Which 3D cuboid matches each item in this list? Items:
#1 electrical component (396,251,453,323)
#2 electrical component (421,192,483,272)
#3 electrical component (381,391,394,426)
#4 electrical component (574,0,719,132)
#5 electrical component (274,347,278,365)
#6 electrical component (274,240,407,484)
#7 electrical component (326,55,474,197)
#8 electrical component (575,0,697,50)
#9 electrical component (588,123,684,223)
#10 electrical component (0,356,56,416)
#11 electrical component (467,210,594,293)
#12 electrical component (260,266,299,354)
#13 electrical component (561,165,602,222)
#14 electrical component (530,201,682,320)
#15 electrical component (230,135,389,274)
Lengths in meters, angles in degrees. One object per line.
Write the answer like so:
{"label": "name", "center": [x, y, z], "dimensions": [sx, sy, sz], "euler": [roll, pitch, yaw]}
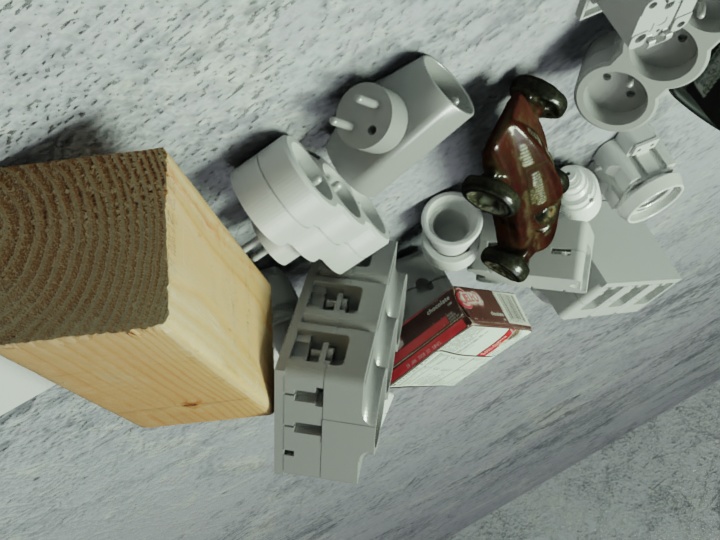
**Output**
{"label": "electrical component", "center": [0.038, 0.028, 0.873], "dimensions": [0.054, 0.059, 0.095], "euler": [-21, 158, -20]}
{"label": "electrical component", "center": [0.068, -0.027, 0.801], "dimensions": [0.045, 0.045, 0.055], "euler": [-26, 160, -7]}
{"label": "electrical component", "center": [-0.012, 0.092, 0.953], "dimensions": [0.075, 0.083, 0.047], "euler": [-67, 158, -5]}
{"label": "electrical component", "center": [0.189, -0.151, 0.654], "dimensions": [0.138, 0.052, 0.073], "euler": [-47, -166, 46]}
{"label": "electrical component", "center": [-0.100, 0.063, 0.789], "dimensions": [0.138, 0.052, 0.073], "euler": [-8, 152, -43]}
{"label": "electrical component", "center": [-0.010, 0.054, 0.706], "dimensions": [0.062, 0.150, 0.089], "euler": [8, 126, 6]}
{"label": "electrical component", "center": [0.013, -0.083, 0.600], "dimensions": [0.077, 0.044, 0.079], "euler": [-39, 157, 25]}
{"label": "electrical component", "center": [0.148, -0.157, 0.573], "dimensions": [0.042, 0.063, 0.081], "euler": [-23, 159, -10]}
{"label": "electrical component", "center": [0.224, -0.075, 0.870], "dimensions": [0.058, 0.057, 0.078], "euler": [-22, 159, -16]}
{"label": "electrical component", "center": [-0.212, 0.043, 0.602], "dimensions": [0.100, 0.048, 0.099], "euler": [-29, 159, 3]}
{"label": "electrical component", "center": [0.136, -0.018, 0.853], "dimensions": [0.089, 0.055, 0.050], "euler": [6, 169, 20]}
{"label": "electrical component", "center": [-0.060, 0.032, 0.752], "dimensions": [0.043, 0.062, 0.043], "euler": [-24, 159, -10]}
{"label": "electrical component", "center": [0.169, -0.064, 0.850], "dimensions": [0.040, 0.040, 0.078], "euler": [-31, 159, 7]}
{"label": "electrical component", "center": [0.210, -0.009, 0.961], "dimensions": [0.150, 0.089, 0.062], "euler": [-2, 147, -50]}
{"label": "electrical component", "center": [-0.041, -0.028, 0.651], "dimensions": [0.074, 0.052, 0.138], "euler": [-33, 159, 13]}
